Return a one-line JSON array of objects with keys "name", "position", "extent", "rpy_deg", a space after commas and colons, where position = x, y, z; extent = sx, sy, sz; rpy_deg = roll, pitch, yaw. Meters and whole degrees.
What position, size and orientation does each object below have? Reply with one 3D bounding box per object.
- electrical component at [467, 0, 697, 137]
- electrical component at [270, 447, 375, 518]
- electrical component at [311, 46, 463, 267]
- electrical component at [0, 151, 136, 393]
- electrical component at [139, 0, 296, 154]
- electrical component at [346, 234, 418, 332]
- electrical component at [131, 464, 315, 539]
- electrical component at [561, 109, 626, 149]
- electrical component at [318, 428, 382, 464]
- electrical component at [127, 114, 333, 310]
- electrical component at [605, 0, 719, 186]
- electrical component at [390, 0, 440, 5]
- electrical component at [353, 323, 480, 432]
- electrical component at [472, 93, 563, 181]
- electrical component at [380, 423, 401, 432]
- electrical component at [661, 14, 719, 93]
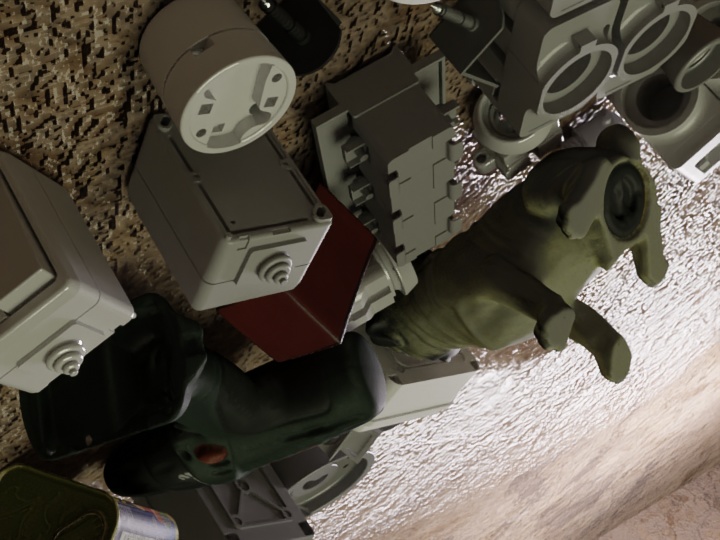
[{"name": "electrical component", "position": [0.126, -0.159, 0.555], "extent": [0.105, 0.060, 0.186], "rpy_deg": [-27, 154, -16]}, {"name": "electrical component", "position": [-0.048, 0.162, 0.912], "extent": [0.108, 0.060, 0.108], "rpy_deg": [-28, 154, -15]}, {"name": "electrical component", "position": [0.021, -0.057, 0.603], "extent": [0.079, 0.063, 0.121], "rpy_deg": [-30, 155, -10]}, {"name": "electrical component", "position": [-0.148, 0.005, 0.463], "extent": [0.062, 0.096, 0.061], "rpy_deg": [-37, 155, 5]}, {"name": "electrical component", "position": [-0.063, -0.086, 0.464], "extent": [0.055, 0.047, 0.055], "rpy_deg": [-28, 155, -15]}, {"name": "electrical component", "position": [0.000, 0.000, 0.688], "extent": [0.057, 0.058, 0.078], "rpy_deg": [-30, 155, -4]}, {"name": "electrical component", "position": [-0.106, 0.180, 0.817], "extent": [0.056, 0.108, 0.109], "rpy_deg": [-47, 153, 19]}, {"name": "electrical component", "position": [0.161, -0.081, 0.760], "extent": [0.062, 0.048, 0.048], "rpy_deg": [-28, 155, 2]}, {"name": "electrical component", "position": [-0.017, 0.107, 0.844], "extent": [0.064, 0.081, 0.042], "rpy_deg": [-42, 169, -50]}, {"name": "electrical component", "position": [-0.062, -0.024, 0.518], "extent": [0.062, 0.096, 0.061], "rpy_deg": [-13, 147, -37]}, {"name": "electrical component", "position": [0.237, -0.141, 0.691], "extent": [0.150, 0.089, 0.062], "rpy_deg": [-44, 154, 19]}, {"name": "electrical component", "position": [0.034, -0.159, 0.439], "extent": [0.108, 0.060, 0.108], "rpy_deg": [-28, 154, -15]}, {"name": "electrical component", "position": [0.026, 0.073, 0.825], "extent": [0.113, 0.078, 0.057], "rpy_deg": [-4, 138, -48]}, {"name": "electrical component", "position": [0.096, -0.089, 0.662], "extent": [0.066, 0.048, 0.055], "rpy_deg": [-36, 163, 4]}, {"name": "electrical component", "position": [0.032, 0.097, 0.915], "extent": [0.079, 0.044, 0.077], "rpy_deg": [-48, 152, 25]}, {"name": "electrical component", "position": [0.189, -0.145, 0.652], "extent": [0.044, 0.065, 0.044], "rpy_deg": [-28, 155, -15]}]
